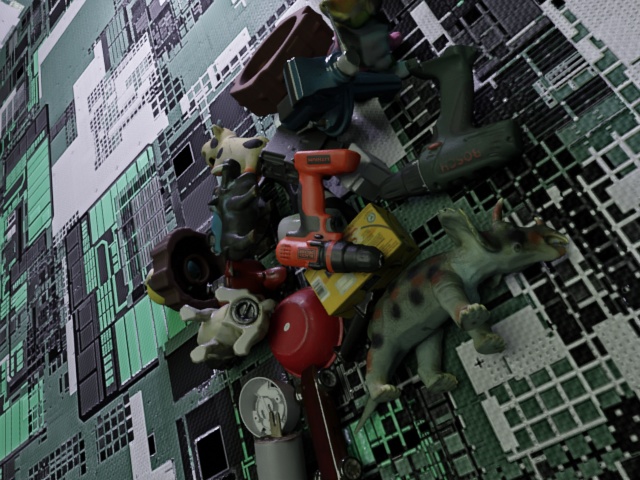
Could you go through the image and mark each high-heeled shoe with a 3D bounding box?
[{"bbox_3d":[-0.012,-0.109,1.005,0.249,0.086,0.145,20,55,24],"label":"high-heeled shoe"}]

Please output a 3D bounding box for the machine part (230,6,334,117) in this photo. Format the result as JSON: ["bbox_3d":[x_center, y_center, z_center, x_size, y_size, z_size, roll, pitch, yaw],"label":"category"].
[{"bbox_3d":[-0.073,-0.342,1.052,0.201,0.087,0.202,-58,28,-10],"label":"machine part"}]

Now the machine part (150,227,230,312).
[{"bbox_3d":[-0.253,0.063,1.069,0.056,0.179,0.179,-23,62,37],"label":"machine part"}]

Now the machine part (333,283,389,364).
[{"bbox_3d":[0.064,0.131,0.841,0.039,0.084,0.138,33,112,19],"label":"machine part"}]

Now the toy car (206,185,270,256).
[{"bbox_3d":[-0.152,-0.041,1.053,0.103,0.109,0.161,7,82,42],"label":"toy car"}]

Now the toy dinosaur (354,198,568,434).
[{"bbox_3d":[0.144,0.100,0.755,0.405,0.131,0.192,-45,34,30],"label":"toy dinosaur"}]

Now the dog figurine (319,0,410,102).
[{"bbox_3d":[0.046,-0.346,0.910,0.192,0.219,0.108,-22,59,33],"label":"dog figurine"}]

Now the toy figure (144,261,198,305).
[{"bbox_3d":[-0.315,0.068,1.179,0.180,0.082,0.089,-41,51,20],"label":"toy figure"}]

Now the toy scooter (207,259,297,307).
[{"bbox_3d":[-0.146,0.081,0.991,0.184,0.135,0.075,-23,63,35],"label":"toy scooter"}]

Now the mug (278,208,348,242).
[{"bbox_3d":[-0.002,-0.003,0.921,0.107,0.081,0.109,-20,108,34],"label":"mug"}]

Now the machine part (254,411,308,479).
[{"bbox_3d":[-0.054,0.389,0.829,0.079,0.079,0.243,-16,76,36],"label":"machine part"}]

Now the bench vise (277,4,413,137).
[{"bbox_3d":[0.043,-0.244,0.864,0.223,0.240,0.129,-45,60,56],"label":"bench vise"}]

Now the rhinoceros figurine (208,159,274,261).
[{"bbox_3d":[-0.145,-0.056,0.962,0.112,0.073,0.190,-13,71,21],"label":"rhinoceros figurine"}]

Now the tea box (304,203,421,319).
[{"bbox_3d":[0.065,0.036,0.867,0.169,0.068,0.098,-45,55,19],"label":"tea box"}]

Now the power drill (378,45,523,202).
[{"bbox_3d":[0.179,-0.176,0.818,0.232,0.086,0.207,-11,75,35],"label":"power drill"}]

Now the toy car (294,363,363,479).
[{"bbox_3d":[0.012,0.294,0.839,0.089,0.053,0.202,-51,45,44],"label":"toy car"}]

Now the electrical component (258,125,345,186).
[{"bbox_3d":[-0.026,-0.153,0.947,0.134,0.058,0.115,14,57,18],"label":"electrical component"}]

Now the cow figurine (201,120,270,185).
[{"bbox_3d":[-0.178,-0.186,1.138,0.195,0.085,0.127,8,75,37],"label":"cow figurine"}]

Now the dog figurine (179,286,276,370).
[{"bbox_3d":[-0.149,0.164,0.972,0.172,0.190,0.121,-11,71,3],"label":"dog figurine"}]
